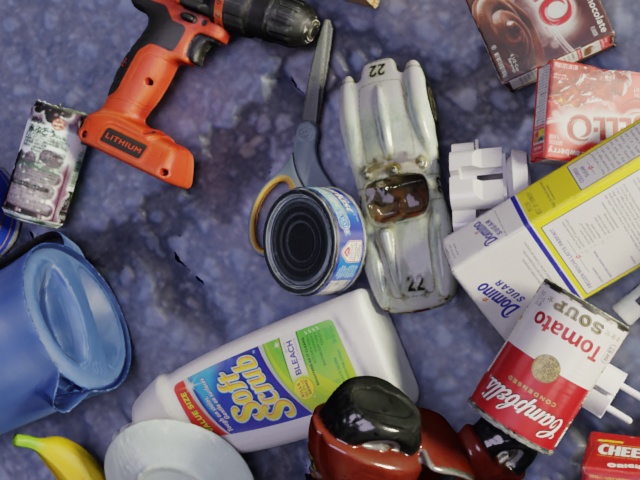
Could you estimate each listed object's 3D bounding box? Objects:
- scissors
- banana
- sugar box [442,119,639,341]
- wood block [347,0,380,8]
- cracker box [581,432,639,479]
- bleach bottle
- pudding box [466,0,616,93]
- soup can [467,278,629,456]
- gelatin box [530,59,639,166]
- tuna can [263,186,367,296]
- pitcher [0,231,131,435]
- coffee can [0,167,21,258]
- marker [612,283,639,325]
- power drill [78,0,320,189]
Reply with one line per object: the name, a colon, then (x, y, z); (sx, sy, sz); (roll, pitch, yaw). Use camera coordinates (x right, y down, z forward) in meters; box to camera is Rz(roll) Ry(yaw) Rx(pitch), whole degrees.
scissors: (0.004, -0.072, 0.874); (0.096, 0.016, 0.202); (26, 94, 18)
banana: (-0.192, 0.244, 0.890); (0.037, 0.069, 0.198); (-34, 79, 55)
sugar box: (0.184, -0.006, 0.766); (0.176, 0.093, 0.048); (-30, 35, 15)
wood block: (-0.044, -0.268, 0.869); (0.206, 0.090, 0.091); (20, 92, 19)
cracker box: (0.255, 0.243, 0.704); (0.164, 0.072, 0.214); (3, 104, 20)
bleach bottle: (-0.054, 0.129, 0.853); (0.251, 0.068, 0.102); (-25, 78, 18)
pudding box: (0.163, -0.182, 0.817); (0.090, 0.039, 0.113); (-24, 78, 15)
soup can: (0.156, 0.086, 0.729); (0.068, 0.068, 0.102); (33, 95, 18)
gelatin box: (0.202, -0.088, 0.780); (0.089, 0.030, 0.073); (7, 85, -12)
tuna can: (-0.005, 0.001, 0.826); (0.086, 0.033, 0.086); (1, 92, 45)
pitcher: (-0.293, 0.102, 0.911); (0.243, 0.149, 0.145); (-26, 93, 18)
coffee can: (-0.341, -0.029, 0.922); (0.103, 0.140, 0.103); (-2, 85, 19)
marker: (0.264, 0.015, 0.775); (0.121, 0.020, 0.020); (-44, 74, 11)
power drill: (-0.109, -0.142, 0.899); (0.185, 0.057, 0.187); (24, 91, 23)
